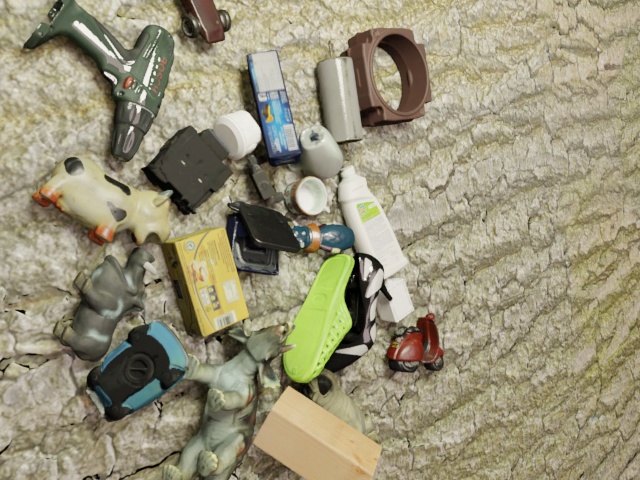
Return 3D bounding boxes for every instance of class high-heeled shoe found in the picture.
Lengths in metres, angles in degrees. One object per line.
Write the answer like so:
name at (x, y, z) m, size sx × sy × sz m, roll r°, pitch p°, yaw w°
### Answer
high-heeled shoe at (0.057, 0.149, 1.100) m, size 0.249 × 0.086 × 0.145 m, roll -50°, pitch 118°, yaw -15°

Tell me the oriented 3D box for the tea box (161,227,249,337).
tea box at (-0.198, 0.069, 0.928) m, size 0.098 × 0.068 × 0.169 m, roll -19°, pitch 100°, yaw -37°

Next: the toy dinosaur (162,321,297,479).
toy dinosaur at (-0.158, 0.312, 0.929) m, size 0.192 × 0.131 × 0.404 m, roll 9°, pitch 98°, yaw -57°

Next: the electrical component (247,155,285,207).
electrical component at (-0.103, -0.113, 1.007) m, size 0.045 × 0.078 × 0.102 m, roll -27°, pitch 100°, yaw -10°

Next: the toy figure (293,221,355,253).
toy figure at (-0.001, -0.003, 1.086) m, size 0.154 × 0.064 × 0.057 m, roll 0°, pitch 126°, yaw -33°

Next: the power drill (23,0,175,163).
power drill at (-0.333, -0.262, 0.823) m, size 0.207 × 0.086 × 0.232 m, roll 31°, pitch 70°, yaw -29°

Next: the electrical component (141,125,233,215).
electrical component at (-0.220, -0.127, 0.922) m, size 0.114 × 0.058 × 0.134 m, roll 49°, pitch 63°, yaw -29°

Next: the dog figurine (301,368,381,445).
dog figurine at (0.039, 0.335, 1.087) m, size 0.172 × 0.121 × 0.190 m, roll -5°, pitch 78°, yaw -81°

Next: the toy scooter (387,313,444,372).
toy scooter at (0.228, 0.236, 1.248) m, size 0.184 × 0.075 × 0.135 m, roll 9°, pitch 84°, yaw -40°

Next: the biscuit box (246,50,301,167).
biscuit box at (-0.085, -0.238, 0.984) m, size 0.059 × 0.063 × 0.202 m, roll -12°, pitch 83°, yaw -7°

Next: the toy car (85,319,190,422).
toy car at (-0.275, 0.207, 0.843) m, size 0.161 × 0.103 × 0.109 m, roll -41°, pitch 76°, yaw -4°

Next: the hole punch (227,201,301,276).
hole punch at (-0.113, 0.000, 0.990) m, size 0.142 × 0.092 × 0.116 m, roll 10°, pitch 41°, yaw -37°

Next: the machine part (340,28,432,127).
machine part at (0.151, -0.358, 1.189) m, size 0.201 × 0.087 × 0.200 m, roll -15°, pitch 98°, yaw -38°

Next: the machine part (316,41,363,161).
machine part at (0.041, -0.284, 1.110) m, size 0.079 × 0.079 × 0.243 m, roll -14°, pitch 98°, yaw -37°

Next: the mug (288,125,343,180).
mug at (-0.015, -0.173, 1.044) m, size 0.107 × 0.110 × 0.081 m, roll 65°, pitch 14°, yaw -66°

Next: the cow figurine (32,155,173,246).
cow figurine at (-0.318, -0.057, 0.832) m, size 0.194 × 0.085 × 0.127 m, roll 39°, pitch 66°, yaw -25°

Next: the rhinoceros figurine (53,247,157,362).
rhinoceros figurine at (-0.324, 0.094, 0.829) m, size 0.112 × 0.073 × 0.190 m, roll 35°, pitch 69°, yaw -30°

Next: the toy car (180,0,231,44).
toy car at (-0.225, -0.433, 0.924) m, size 0.089 × 0.053 × 0.202 m, roll -35°, pitch 106°, yaw -43°
